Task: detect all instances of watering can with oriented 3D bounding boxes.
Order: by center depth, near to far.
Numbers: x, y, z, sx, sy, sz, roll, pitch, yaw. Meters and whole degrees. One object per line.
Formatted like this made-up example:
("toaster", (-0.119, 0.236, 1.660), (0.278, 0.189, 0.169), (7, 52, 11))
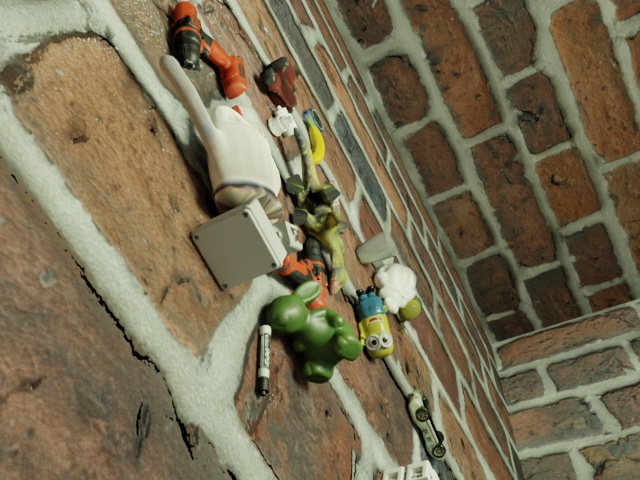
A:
("watering can", (-0.159, -0.148, 0.897), (0.343, 0.103, 0.229), (38, 35, -57))

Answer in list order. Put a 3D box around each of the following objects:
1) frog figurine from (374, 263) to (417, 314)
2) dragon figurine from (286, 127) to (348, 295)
("frog figurine", (0.224, 0.144, 1.574), (0.138, 0.120, 0.161), (35, 27, 9))
("dragon figurine", (0.004, -0.065, 1.297), (0.238, 0.122, 0.419), (69, 9, -62))
